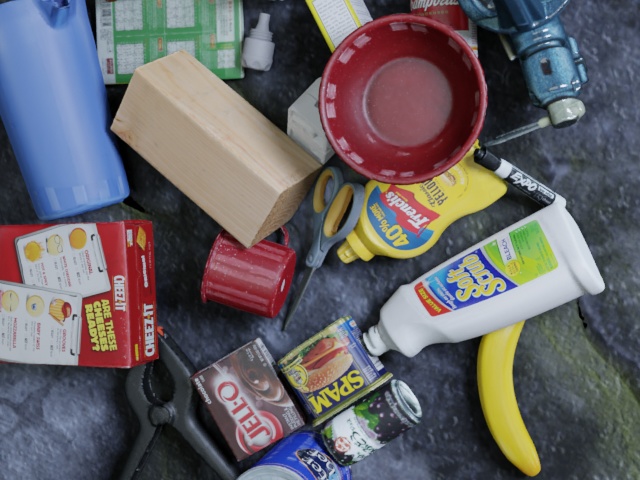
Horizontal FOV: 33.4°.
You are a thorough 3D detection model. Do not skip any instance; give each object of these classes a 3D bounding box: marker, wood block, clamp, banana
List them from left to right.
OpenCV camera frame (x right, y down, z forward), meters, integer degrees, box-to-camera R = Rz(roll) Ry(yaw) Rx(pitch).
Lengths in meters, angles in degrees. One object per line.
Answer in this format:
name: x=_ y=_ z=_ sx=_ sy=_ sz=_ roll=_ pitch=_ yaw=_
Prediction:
clamp: x=-0.169 y=0.206 z=1.246 sx=0.165 sy=0.036 sz=0.210 roll=-2 pitch=93 yaw=16
wood block: x=-0.112 y=-0.101 z=1.156 sx=0.206 sy=0.090 sz=0.091 roll=40 pitch=129 yaw=10
banana: x=0.201 y=0.154 z=1.133 sx=0.070 sy=0.037 sz=0.198 roll=2 pitch=96 yaw=16
marker: x=0.202 y=-0.061 z=1.085 sx=0.121 sy=0.020 sz=0.020 roll=29 pitch=106 yaw=-26

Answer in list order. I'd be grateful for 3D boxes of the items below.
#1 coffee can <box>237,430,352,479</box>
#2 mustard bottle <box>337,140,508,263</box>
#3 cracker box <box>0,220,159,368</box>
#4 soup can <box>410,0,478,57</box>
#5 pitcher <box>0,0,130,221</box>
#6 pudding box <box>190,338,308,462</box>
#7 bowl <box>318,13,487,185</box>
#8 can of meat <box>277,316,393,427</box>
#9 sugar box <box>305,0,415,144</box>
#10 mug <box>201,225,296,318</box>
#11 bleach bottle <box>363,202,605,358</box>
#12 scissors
coffee can: x=-0.031 y=0.275 z=1.159 sx=0.103 sy=0.140 sz=0.103 roll=2 pitch=96 yaw=16
mustard bottle: x=0.097 y=-0.036 z=1.133 sx=0.192 sy=0.058 sz=0.096 roll=-37 pitch=91 yaw=17
cracker box: x=-0.295 y=0.061 z=1.236 sx=0.214 sy=0.072 sz=0.164 roll=-1 pitch=93 yaw=23
soup can: x=0.128 y=-0.214 z=1.101 sx=0.068 sy=0.068 sz=0.102 roll=-1 pitch=96 yaw=16
pitcher: x=-0.304 y=-0.148 z=1.208 sx=0.145 sy=0.149 sz=0.243 roll=-14 pitch=97 yaw=5
pudding box: x=-0.079 y=0.180 z=1.211 sx=0.090 sy=0.039 sz=0.113 roll=-31 pitch=87 yaw=8
bowl: x=0.082 y=-0.134 z=1.032 sx=0.162 sy=0.055 sz=0.162 roll=1 pitch=95 yaw=13
can of meat: x=0.014 y=0.143 z=1.175 sx=0.102 sy=0.057 sz=0.084 roll=-35 pitch=83 yaw=21
sugar box: x=0.052 y=-0.178 z=1.113 sx=0.048 sy=0.093 sz=0.176 roll=-25 pitch=88 yaw=18
mug: x=-0.072 y=0.027 z=1.181 sx=0.081 sy=0.093 sz=0.117 roll=17 pitch=65 yaw=9
bleach bottle: x=0.159 y=0.061 z=1.110 sx=0.251 sy=0.068 sz=0.102 roll=-30 pitch=50 yaw=19
scissors: x=-0.008 y=0.001 z=1.183 sx=0.202 sy=0.016 sz=0.096 roll=-56 pitch=39 yaw=36
